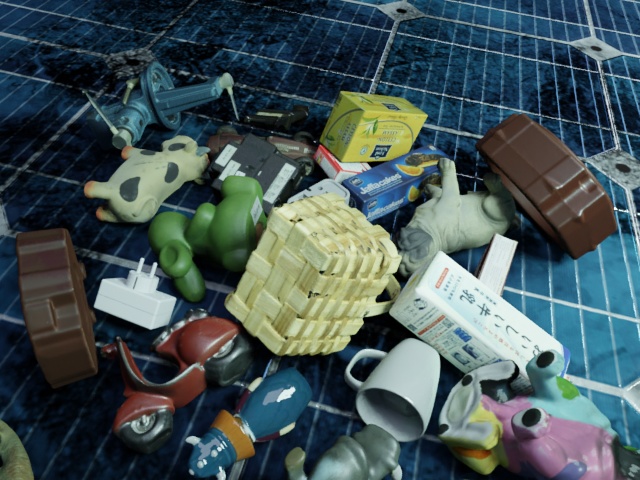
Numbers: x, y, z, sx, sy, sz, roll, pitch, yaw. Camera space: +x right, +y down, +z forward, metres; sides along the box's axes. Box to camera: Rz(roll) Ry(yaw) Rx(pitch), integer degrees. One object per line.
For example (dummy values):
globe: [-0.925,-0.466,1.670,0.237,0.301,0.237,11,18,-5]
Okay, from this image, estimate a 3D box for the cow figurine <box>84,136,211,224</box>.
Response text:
cow figurine: [-0.249,-0.100,0.831,0.127,0.085,0.195,14,44,14]

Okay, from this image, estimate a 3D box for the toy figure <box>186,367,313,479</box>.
toy figure: [-0.077,0.202,0.587,0.154,0.057,0.064,-33,53,-26]

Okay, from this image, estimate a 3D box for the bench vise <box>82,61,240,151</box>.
bench vise: [-0.267,-0.235,0.918,0.241,0.128,0.224,-12,27,7]

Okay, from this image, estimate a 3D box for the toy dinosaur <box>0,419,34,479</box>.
toy dinosaur: [-0.260,0.342,0.405,0.199,0.104,0.472,-4,43,-6]

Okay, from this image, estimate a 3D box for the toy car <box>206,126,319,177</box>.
toy car: [-0.094,-0.156,0.925,0.202,0.053,0.089,3,44,-2]

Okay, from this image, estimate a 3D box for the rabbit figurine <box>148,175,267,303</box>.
rabbit figurine: [-0.161,0.006,0.745,0.170,0.121,0.159,-2,51,16]

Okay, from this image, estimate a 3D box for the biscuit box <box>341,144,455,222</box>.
biscuit box: [0.126,-0.092,0.883,0.203,0.059,0.063,-26,54,-27]

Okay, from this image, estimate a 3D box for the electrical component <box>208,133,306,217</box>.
electrical component: [-0.104,-0.098,0.838,0.134,0.058,0.115,29,68,11]

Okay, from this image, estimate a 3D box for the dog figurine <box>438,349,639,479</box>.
dog figurine: [0.258,0.234,0.571,0.219,0.191,0.108,46,46,-11]

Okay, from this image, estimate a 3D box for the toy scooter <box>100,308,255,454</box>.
toy scooter: [-0.175,0.140,0.623,0.135,0.075,0.184,36,58,25]

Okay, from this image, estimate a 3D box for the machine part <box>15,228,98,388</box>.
machine part: [-0.293,0.073,0.608,0.056,0.179,0.179,-12,50,-20]

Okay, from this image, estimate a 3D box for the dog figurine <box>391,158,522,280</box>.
dog figurine: [0.200,-0.001,0.795,0.172,0.121,0.190,18,62,15]

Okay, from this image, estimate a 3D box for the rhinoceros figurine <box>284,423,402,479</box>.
rhinoceros figurine: [0.007,0.257,0.512,0.073,0.112,0.190,16,54,48]

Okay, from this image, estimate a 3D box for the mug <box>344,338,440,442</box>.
mug: [0.089,0.164,0.632,0.110,0.080,0.107,21,37,22]

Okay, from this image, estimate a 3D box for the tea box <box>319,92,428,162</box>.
tea box: [0.092,-0.189,0.910,0.169,0.098,0.068,-12,47,-43]

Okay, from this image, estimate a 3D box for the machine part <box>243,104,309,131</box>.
machine part: [-0.068,-0.216,0.953,0.084,0.039,0.139,5,19,26]

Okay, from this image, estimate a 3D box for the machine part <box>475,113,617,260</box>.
machine part: [0.338,-0.082,0.801,0.087,0.201,0.201,-41,51,15]
